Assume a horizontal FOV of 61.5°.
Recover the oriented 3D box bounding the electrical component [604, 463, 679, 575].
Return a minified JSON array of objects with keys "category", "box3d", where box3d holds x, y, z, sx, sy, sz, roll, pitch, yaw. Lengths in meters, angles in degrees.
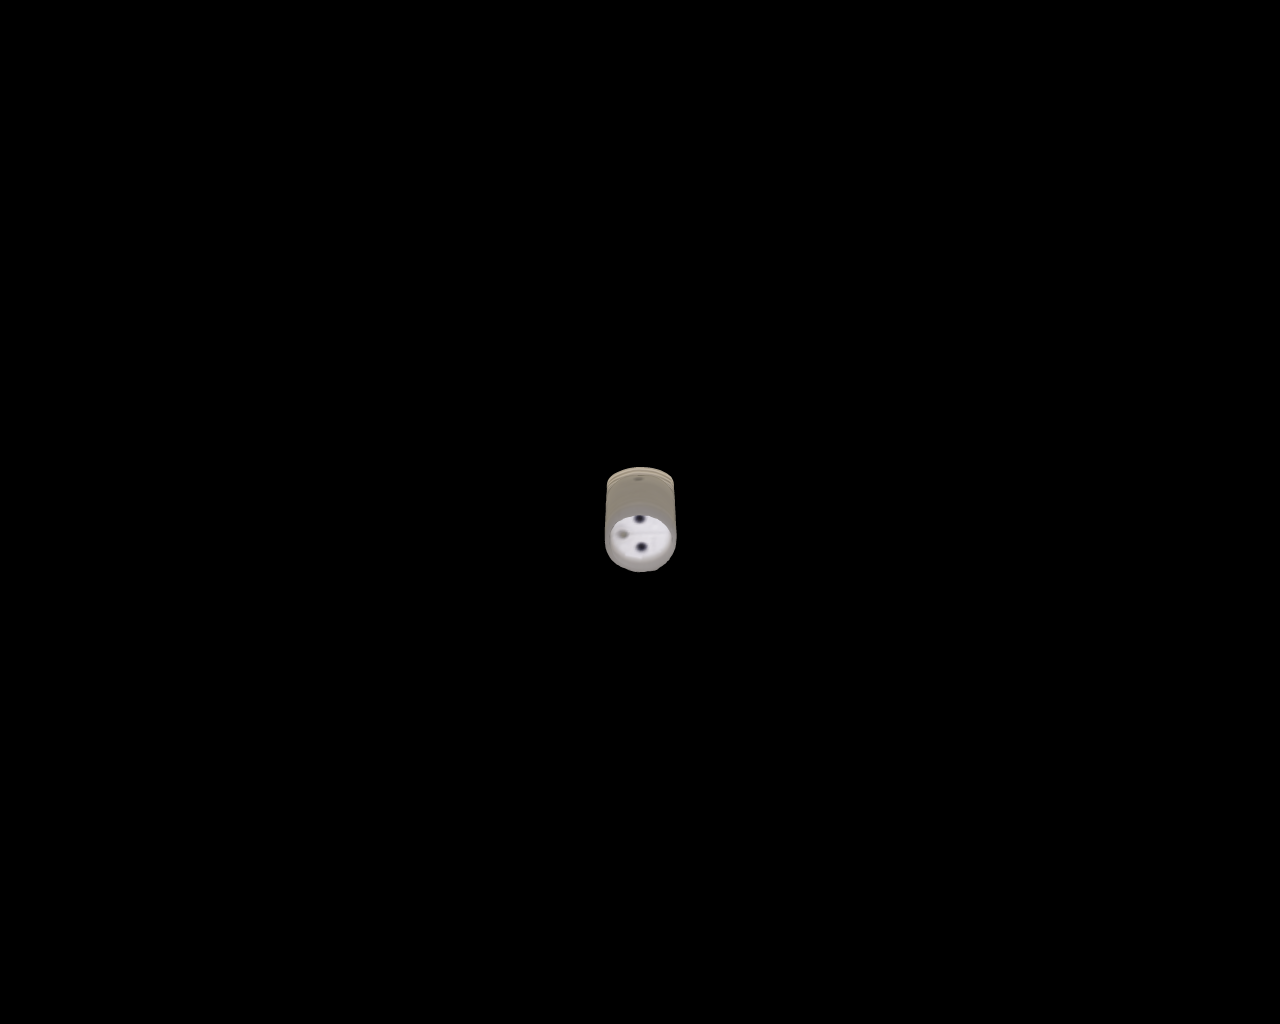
[{"category":"electrical component","box3d":[0.001,-0.003,0.650,0.043,0.043,0.081,0,32,0]}]
